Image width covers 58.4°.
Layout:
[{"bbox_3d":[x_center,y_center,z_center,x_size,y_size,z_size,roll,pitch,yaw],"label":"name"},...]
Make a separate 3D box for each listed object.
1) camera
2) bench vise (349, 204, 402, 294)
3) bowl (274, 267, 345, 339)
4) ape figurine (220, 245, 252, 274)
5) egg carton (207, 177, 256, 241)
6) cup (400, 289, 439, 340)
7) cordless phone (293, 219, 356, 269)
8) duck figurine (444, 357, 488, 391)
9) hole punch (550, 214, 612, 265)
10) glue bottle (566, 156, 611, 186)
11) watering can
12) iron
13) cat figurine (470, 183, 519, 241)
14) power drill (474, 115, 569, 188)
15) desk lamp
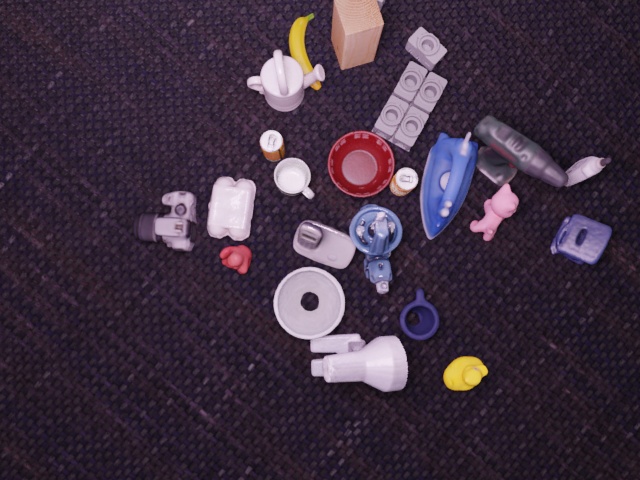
[{"bbox_3d":[-0.366,-0.046,1.348,0.137,0.100,0.143,3,86,-1],"label":"camera"},{"bbox_3d":[0.144,0.010,1.299,0.121,0.219,0.207,-25,87,-3],"label":"bench vise"},{"bbox_3d":[-0.025,0.149,1.358,0.167,0.074,0.167,0,86,-1],"label":"bowl"},{"bbox_3d":[-0.198,0.045,1.352,0.076,0.092,0.078,-31,88,-3],"label":"ape figurine"},{"bbox_3d":[-0.212,-0.075,1.370,0.107,0.069,0.150,7,86,-1],"label":"egg carton"},{"bbox_3d":[0.228,0.173,1.354,0.091,0.095,0.118,1,86,-1],"label":"cup"},{"bbox_3d":[0.012,0.005,1.313,0.147,0.185,0.094,19,86,0],"label":"cordless phone"},{"bbox_3d":[0.347,0.321,1.352,0.104,0.086,0.077,-24,87,-3],"label":"duck figurine"},{"bbox_3d":[0.626,0.000,1.377,0.101,0.091,0.109,28,86,1],"label":"hole punch"},{"bbox_3d":[0.634,-0.170,1.346,0.078,0.173,0.037,-40,88,-3],"label":"glue bottle"},{"bbox_3d":[-0.080,-0.378,1.329,0.173,0.194,0.101,-28,87,-3],"label":"watering can"},{"bbox_3d":[0.306,-0.129,1.351,0.118,0.141,0.258,15,86,0],"label":"iron"},{"bbox_3d":[0.424,-0.065,1.362,0.067,0.117,0.128,30,86,1],"label":"cat figurine"},{"bbox_3d":[0.445,-0.189,1.325,0.229,0.208,0.076,39,86,1],"label":"power drill"},{"bbox_3d":[0.081,0.275,1.284,0.203,0.213,0.118,-3,86,-1],"label":"desk lamp"}]
